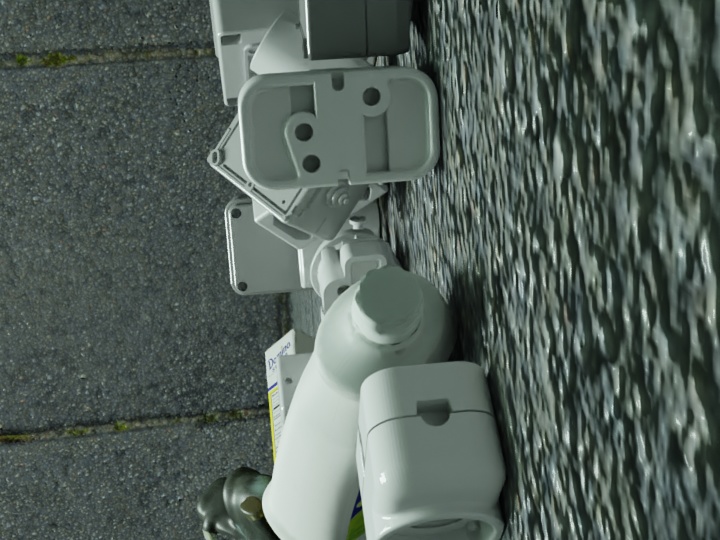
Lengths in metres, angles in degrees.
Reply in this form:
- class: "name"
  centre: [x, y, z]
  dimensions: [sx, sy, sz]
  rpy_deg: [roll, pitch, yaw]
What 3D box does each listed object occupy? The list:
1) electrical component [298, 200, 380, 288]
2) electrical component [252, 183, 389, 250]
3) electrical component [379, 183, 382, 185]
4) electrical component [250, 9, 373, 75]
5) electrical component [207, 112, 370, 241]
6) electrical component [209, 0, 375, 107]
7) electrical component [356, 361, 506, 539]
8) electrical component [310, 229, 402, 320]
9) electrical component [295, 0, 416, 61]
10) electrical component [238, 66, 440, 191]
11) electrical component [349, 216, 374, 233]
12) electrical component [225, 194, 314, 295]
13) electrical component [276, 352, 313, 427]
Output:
- class: "electrical component"
  centre: [-0.018, -0.036, 0.807]
  dimensions: [0.054, 0.059, 0.095]
  rpy_deg: [167, 98, -85]
- class: "electrical component"
  centre: [-0.031, -0.071, 0.746]
  dimensions: [0.047, 0.083, 0.075]
  rpy_deg: [33, -146, -41]
- class: "electrical component"
  centre: [0.001, -0.077, 0.597]
  dimensions: [0.048, 0.055, 0.066]
  rpy_deg: [-102, 9, -51]
- class: "electrical component"
  centre: [-0.013, -0.134, 0.653]
  dimensions: [0.079, 0.077, 0.043]
  rpy_deg: [-56, 2, 7]
- class: "electrical component"
  centre: [-0.034, -0.063, 0.668]
  dimensions: [0.096, 0.061, 0.061]
  rpy_deg: [38, -171, 33]
- class: "electrical component"
  centre: [-0.045, -0.162, 0.731]
  dimensions: [0.108, 0.109, 0.056]
  rpy_deg: [104, 158, -73]
- class: "electrical component"
  centre: [0.029, 0.089, 0.465]
  dimensions: [0.095, 0.054, 0.059]
  rpy_deg: [93, 170, -55]
- class: "electrical component"
  centre: [-0.001, 0.009, 0.691]
  dimensions: [0.057, 0.058, 0.078]
  rpy_deg: [-109, 15, -57]
- class: "electrical component"
  centre: [-0.002, -0.159, 0.536]
  dimensions: [0.061, 0.061, 0.096]
  rpy_deg: [-105, 12, -62]
- class: "electrical component"
  centre: [-0.012, -0.073, 0.538]
  dimensions: [0.059, 0.095, 0.053]
  rpy_deg: [-118, 24, -76]
- class: "electrical component"
  centre: [0.000, 0.000, 0.755]
  dimensions: [0.040, 0.040, 0.078]
  rpy_deg: [-106, 13, -64]
- class: "electrical component"
  centre: [-0.050, -0.024, 0.870]
  dimensions: [0.057, 0.113, 0.078]
  rpy_deg: [-108, 14, -78]
- class: "electrical component"
  centre: [-0.017, 0.077, 0.775]
  dimensions: [0.075, 0.083, 0.047]
  rpy_deg: [93, 170, -53]
